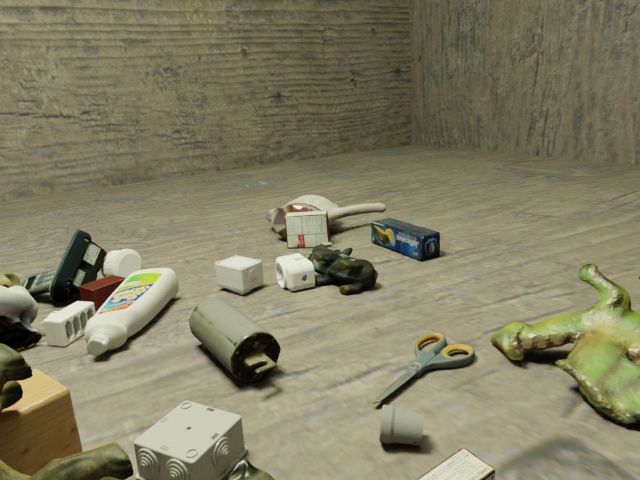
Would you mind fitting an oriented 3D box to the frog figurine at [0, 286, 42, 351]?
[{"bbox_3d":[-0.568,0.126,0.884,0.139,0.120,0.161,-34,40,-26],"label":"frog figurine"}]

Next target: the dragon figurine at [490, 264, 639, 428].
[{"bbox_3d":[0.421,0.152,0.655,0.411,0.120,0.247,9,37,43],"label":"dragon figurine"}]

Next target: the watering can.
[{"bbox_3d":[0.004,-0.073,1.453,0.347,0.103,0.227,-2,14,14],"label":"watering can"}]
